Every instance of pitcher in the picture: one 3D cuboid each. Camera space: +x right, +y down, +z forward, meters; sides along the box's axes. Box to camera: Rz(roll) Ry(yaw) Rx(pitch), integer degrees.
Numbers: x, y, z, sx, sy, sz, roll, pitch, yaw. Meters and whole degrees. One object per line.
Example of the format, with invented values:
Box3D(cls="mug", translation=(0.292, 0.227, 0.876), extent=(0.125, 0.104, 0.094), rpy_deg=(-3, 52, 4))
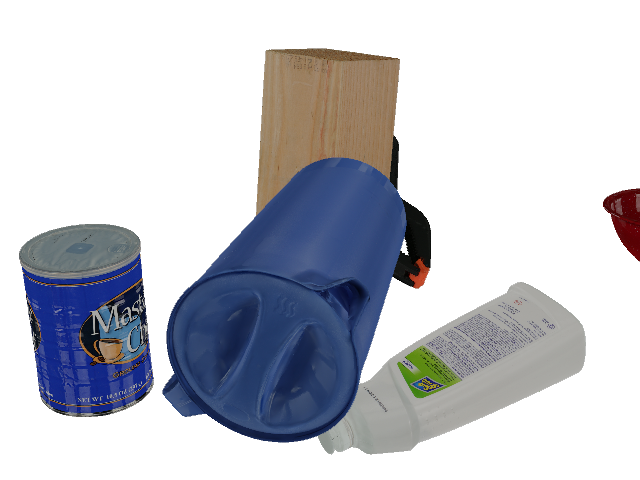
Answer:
Box3D(cls="pitcher", translation=(-0.018, 0.034, 0.800), extent=(0.149, 0.145, 0.242), rpy_deg=(10, 28, 12))

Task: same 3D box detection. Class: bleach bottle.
Box3D(cls="bleach bottle", translation=(0.106, 0.119, 0.931), extent=(0.250, 0.068, 0.103), rpy_deg=(-20, 33, -23))

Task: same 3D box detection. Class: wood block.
Box3D(cls="wood block", translation=(0.004, -0.067, 0.972), extent=(0.090, 0.206, 0.090), rpy_deg=(15, 19, 36))

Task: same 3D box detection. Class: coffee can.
Box3D(cls="coffee can", translation=(-0.204, 0.069, 0.941), extent=(0.103, 0.140, 0.103), rpy_deg=(-1, 24, 0))

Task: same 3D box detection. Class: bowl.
Box3D(cls="bowl", translation=(0.356, -0.007, 1.038), extent=(0.162, 0.055, 0.162), rpy_deg=(0, 18, 0))

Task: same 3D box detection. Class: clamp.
Box3D(cls="clamp", translation=(0.049, -0.032, 1.171), extent=(0.164, 0.210, 0.036), rpy_deg=(-12, -37, -21))
